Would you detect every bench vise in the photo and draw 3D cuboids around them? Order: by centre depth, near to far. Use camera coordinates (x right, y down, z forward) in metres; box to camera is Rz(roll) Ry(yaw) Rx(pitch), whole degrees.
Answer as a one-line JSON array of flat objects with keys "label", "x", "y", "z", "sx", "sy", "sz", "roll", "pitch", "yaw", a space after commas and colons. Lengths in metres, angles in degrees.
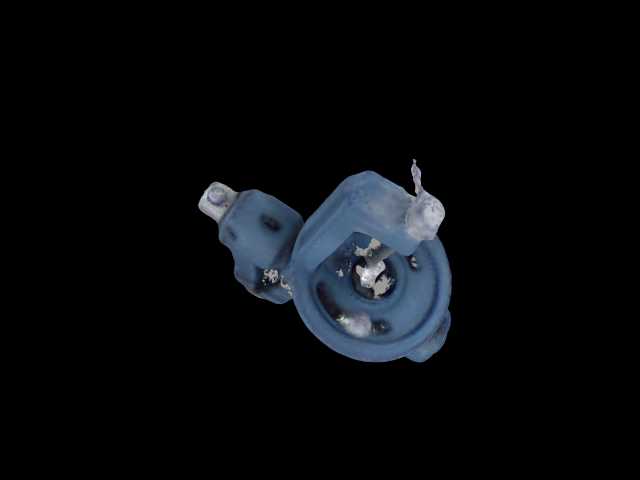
[{"label": "bench vise", "x": 0.001, "y": 0.012, "z": 0.395, "sx": 0.207, "sy": 0.220, "sz": 0.121, "roll": 9, "pitch": 67, "yaw": 4}]
